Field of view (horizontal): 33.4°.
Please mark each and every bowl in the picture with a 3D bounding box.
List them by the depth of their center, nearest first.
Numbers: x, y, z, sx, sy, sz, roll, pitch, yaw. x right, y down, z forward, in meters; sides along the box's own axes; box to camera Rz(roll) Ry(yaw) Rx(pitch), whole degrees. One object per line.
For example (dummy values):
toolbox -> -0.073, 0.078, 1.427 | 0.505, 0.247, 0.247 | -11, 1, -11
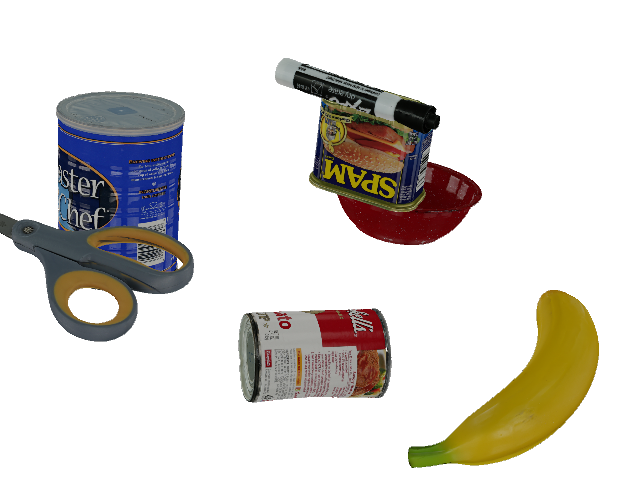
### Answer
bowl -> 0.085, -0.038, 1.118 | 0.162, 0.055, 0.162 | 6, 23, -3

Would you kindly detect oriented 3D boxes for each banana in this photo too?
banana -> 0.127, 0.078, 0.632 | 0.070, 0.037, 0.197 | 14, 31, 32

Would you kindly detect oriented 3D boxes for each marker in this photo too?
marker -> 0.024, -0.096, 0.710 | 0.121, 0.020, 0.020 | 22, 10, 25

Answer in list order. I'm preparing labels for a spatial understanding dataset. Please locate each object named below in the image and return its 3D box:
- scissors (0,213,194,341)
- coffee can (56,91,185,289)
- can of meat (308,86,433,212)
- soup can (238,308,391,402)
scissors -> -0.177, 0.012, 0.645 | 0.202, 0.016, 0.096 | 9, 44, 10
coffee can -> -0.167, -0.042, 0.887 | 0.103, 0.140, 0.103 | 5, 23, -2
can of meat -> 0.045, -0.082, 0.923 | 0.102, 0.084, 0.057 | 19, 33, 19
soup can -> -0.006, 0.086, 0.799 | 0.102, 0.068, 0.069 | -1, 0, -15
